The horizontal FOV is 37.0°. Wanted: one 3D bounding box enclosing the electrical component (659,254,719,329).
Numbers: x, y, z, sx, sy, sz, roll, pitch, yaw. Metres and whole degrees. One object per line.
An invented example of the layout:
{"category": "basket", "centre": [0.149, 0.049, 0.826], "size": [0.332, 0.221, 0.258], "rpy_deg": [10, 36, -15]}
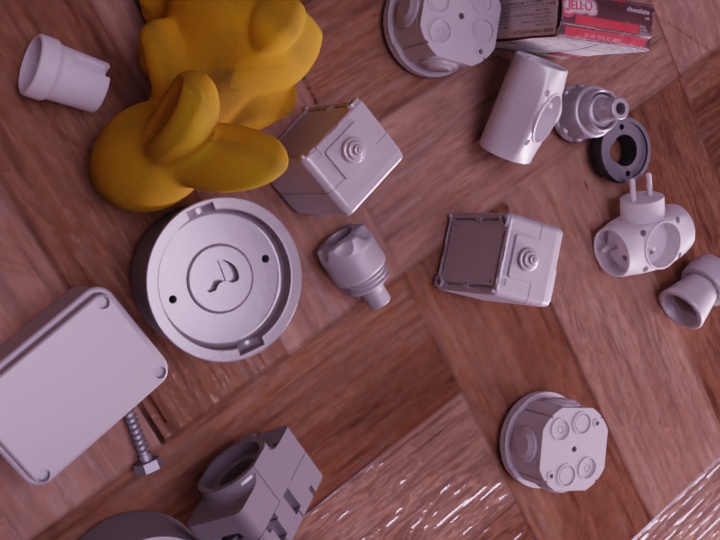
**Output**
{"category": "electrical component", "centre": [0.300, 0.019, 0.953], "size": [0.055, 0.045, 0.045], "rpy_deg": [-41, 111, -21]}

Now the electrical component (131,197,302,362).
{"category": "electrical component", "centre": [-0.101, 0.005, 0.723], "size": [0.108, 0.060, 0.108], "rpy_deg": [-2, 94, -29]}

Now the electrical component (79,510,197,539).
{"category": "electrical component", "centre": [-0.142, 0.220, 0.713], "size": [0.108, 0.060, 0.108], "rpy_deg": [-2, 94, -29]}

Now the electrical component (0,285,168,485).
{"category": "electrical component", "centre": [-0.188, 0.071, 0.681], "size": [0.113, 0.057, 0.078], "rpy_deg": [-42, 111, -20]}

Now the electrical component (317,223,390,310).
{"category": "electrical component", "centre": [0.000, 0.000, 0.788], "size": [0.043, 0.043, 0.062], "rpy_deg": [-40, 112, -21]}

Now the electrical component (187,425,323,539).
{"category": "electrical component", "centre": [-0.072, 0.153, 0.732], "size": [0.055, 0.050, 0.089], "rpy_deg": [57, 32, -19]}

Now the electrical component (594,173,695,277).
{"category": "electrical component", "centre": [0.241, -0.042, 0.913], "size": [0.077, 0.044, 0.079], "rpy_deg": [-20, 112, -26]}

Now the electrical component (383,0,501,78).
{"category": "electrical component", "centre": [0.062, -0.186, 0.806], "size": [0.080, 0.051, 0.080], "rpy_deg": [-2, 94, -29]}

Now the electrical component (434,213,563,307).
{"category": "electrical component", "centre": [0.111, -0.007, 0.818], "size": [0.061, 0.096, 0.061], "rpy_deg": [14, 86, -29]}

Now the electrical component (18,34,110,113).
{"category": "electrical component", "centre": [-0.187, -0.123, 0.681], "size": [0.046, 0.040, 0.040], "rpy_deg": [16, 85, -34]}

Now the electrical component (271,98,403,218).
{"category": "electrical component", "centre": [-0.017, -0.074, 0.743], "size": [0.061, 0.096, 0.061], "rpy_deg": [-48, 114, -18]}

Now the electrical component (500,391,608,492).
{"category": "electrical component", "centre": [0.159, 0.142, 0.880], "size": [0.080, 0.051, 0.080], "rpy_deg": [-2, 94, -29]}

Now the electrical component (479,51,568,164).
{"category": "electrical component", "centre": [0.136, -0.128, 0.849], "size": [0.079, 0.044, 0.077], "rpy_deg": [-15, 130, -58]}

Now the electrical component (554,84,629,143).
{"category": "electrical component", "centre": [0.191, -0.129, 0.874], "size": [0.048, 0.062, 0.048], "rpy_deg": [-2, 94, -29]}
